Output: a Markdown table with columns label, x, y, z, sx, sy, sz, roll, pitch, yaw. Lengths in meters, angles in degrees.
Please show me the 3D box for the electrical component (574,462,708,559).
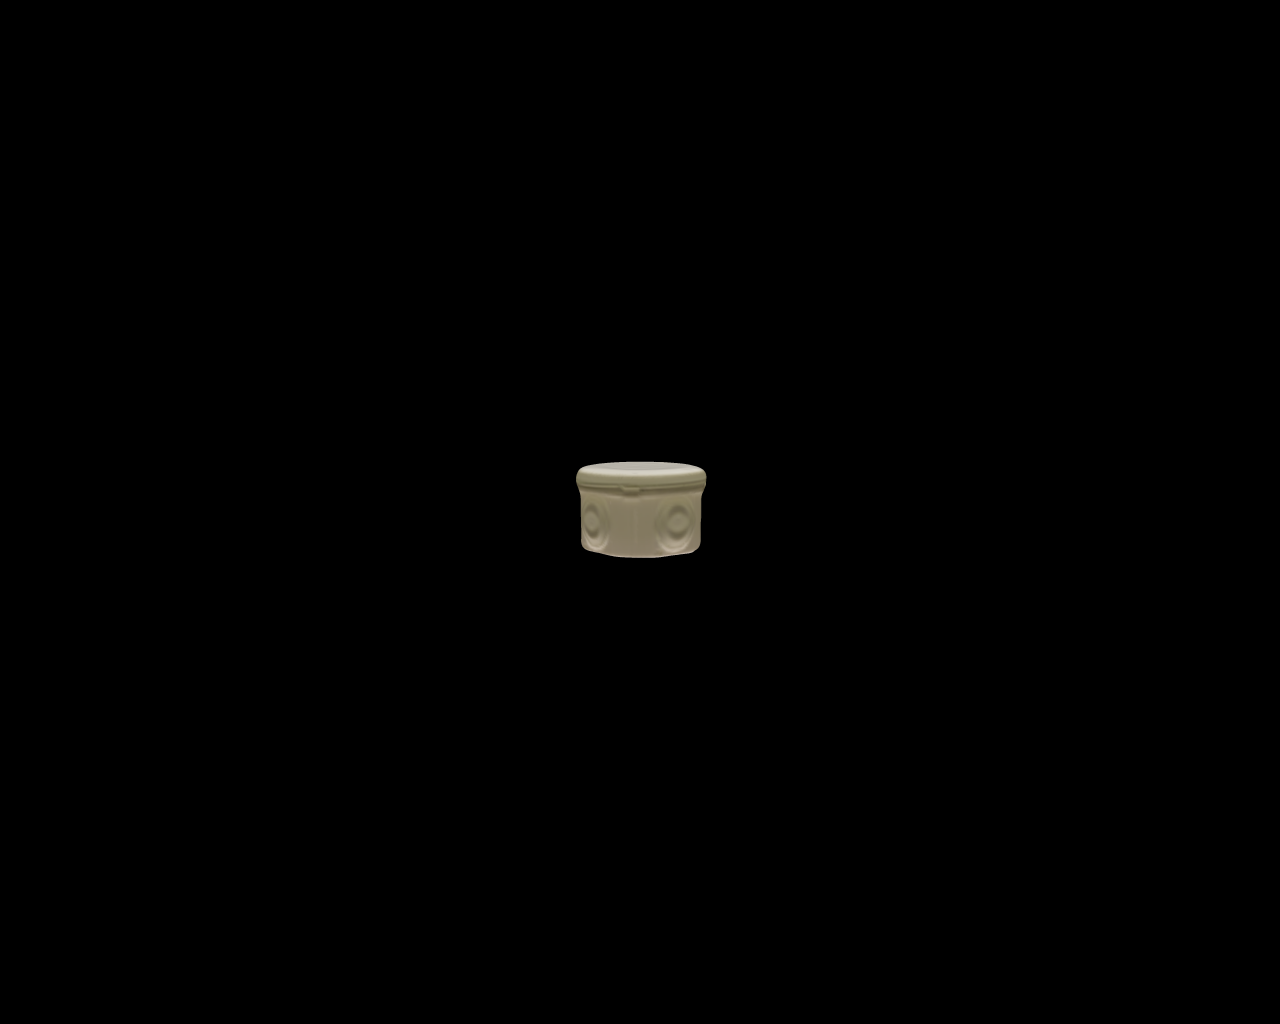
| label | x | y | z | sx | sy | sz | roll | pitch | yaw |
| --- | --- | --- | --- | --- | --- | --- | --- | --- | --- |
| electrical component | 0.001 | -0.003 | 0.650 | 0.080 | 0.051 | 0.080 | 0 | 8 | 0 |
